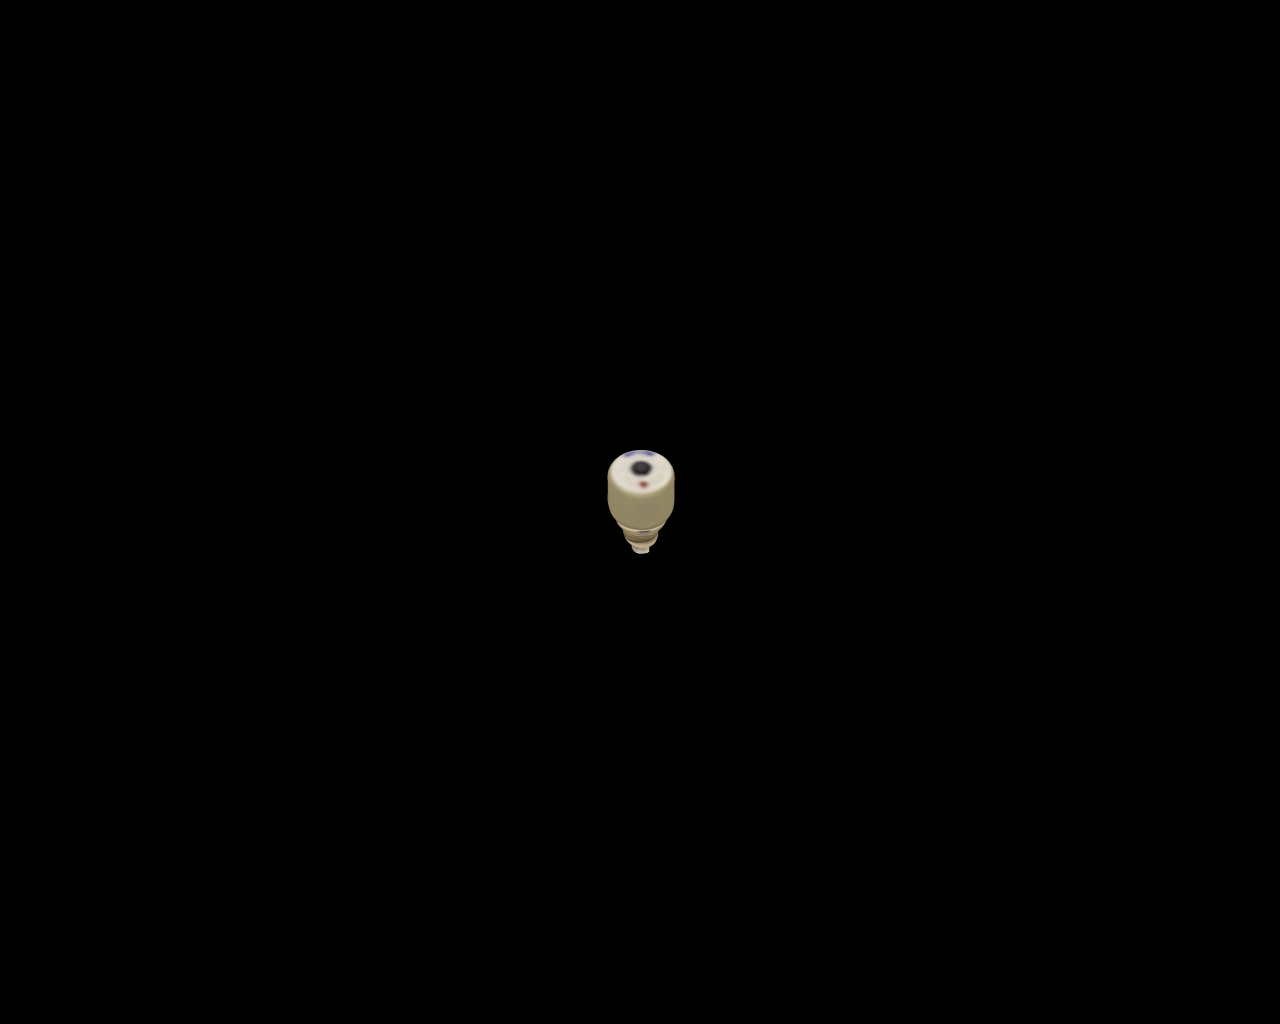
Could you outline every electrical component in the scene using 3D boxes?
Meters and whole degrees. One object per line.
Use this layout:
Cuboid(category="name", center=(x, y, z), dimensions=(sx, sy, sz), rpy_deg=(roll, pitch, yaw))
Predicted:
Cuboid(category="electrical component", center=(0.001, -0.003, 0.650), dimensions=(0.040, 0.040, 0.078), rpy_deg=(0, -42, 0))
